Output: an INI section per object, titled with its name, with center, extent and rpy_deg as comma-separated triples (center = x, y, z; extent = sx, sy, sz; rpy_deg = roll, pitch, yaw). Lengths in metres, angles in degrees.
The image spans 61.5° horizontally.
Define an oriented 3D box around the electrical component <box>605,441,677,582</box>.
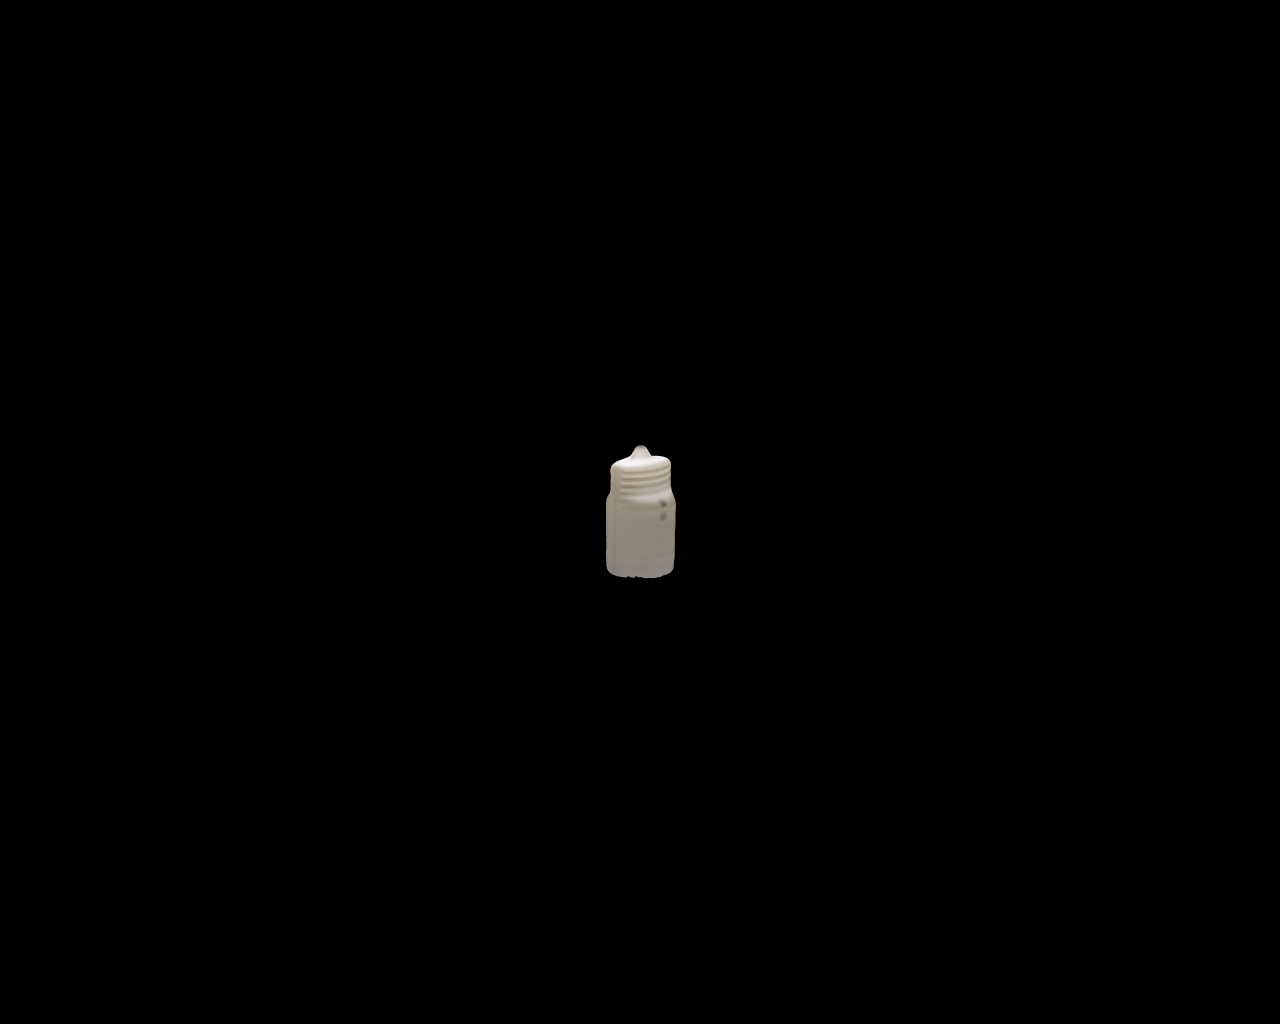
[electrical component]
center = 0.001, -0.003, 0.650
extent = 0.043, 0.080, 0.043
rpy_deg = 0, 15, 0
